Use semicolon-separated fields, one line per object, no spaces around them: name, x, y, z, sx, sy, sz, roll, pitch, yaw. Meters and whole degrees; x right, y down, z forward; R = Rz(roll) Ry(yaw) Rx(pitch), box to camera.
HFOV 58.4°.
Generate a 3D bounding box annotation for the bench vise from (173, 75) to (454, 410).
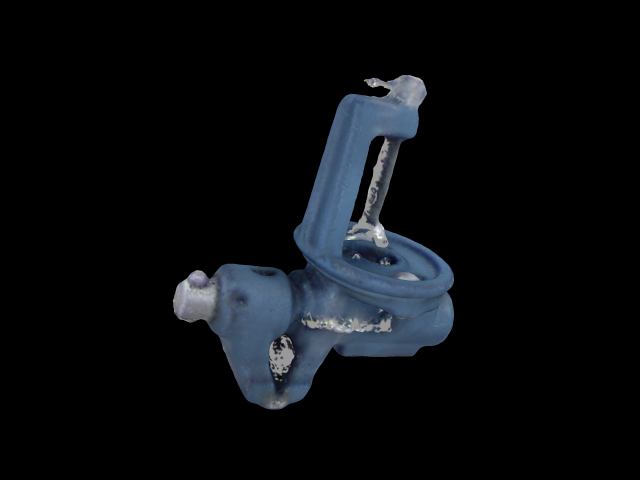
bench vise;0.011;0.005;0.392;0.208;0.220;0.121;-20;32;-36
